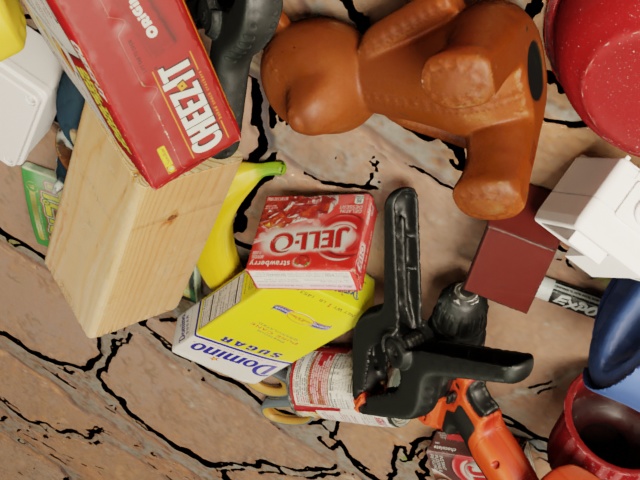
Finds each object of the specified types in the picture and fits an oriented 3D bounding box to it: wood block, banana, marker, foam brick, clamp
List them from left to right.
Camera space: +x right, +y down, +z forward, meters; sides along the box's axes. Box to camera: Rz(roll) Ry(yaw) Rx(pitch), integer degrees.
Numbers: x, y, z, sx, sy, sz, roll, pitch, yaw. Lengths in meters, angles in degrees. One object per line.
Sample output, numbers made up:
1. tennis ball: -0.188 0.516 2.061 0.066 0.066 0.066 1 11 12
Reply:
1. wood block: -0.145 -0.021 0.846 0.090 0.090 0.206 55 142 21
2. clamp: -0.063 -0.148 0.684 0.120 0.039 0.172 59 143 26
3. banana: -0.079 -0.004 0.901 0.069 0.037 0.198 25 142 7
4. clamp: 0.076 0.084 0.808 0.165 0.036 0.210 54 144 28
5. foam brick: 0.139 0.004 0.757 0.051 0.053 0.078 23 141 9
6. marker: 0.191 0.045 0.796 0.121 0.020 0.020 20 141 12

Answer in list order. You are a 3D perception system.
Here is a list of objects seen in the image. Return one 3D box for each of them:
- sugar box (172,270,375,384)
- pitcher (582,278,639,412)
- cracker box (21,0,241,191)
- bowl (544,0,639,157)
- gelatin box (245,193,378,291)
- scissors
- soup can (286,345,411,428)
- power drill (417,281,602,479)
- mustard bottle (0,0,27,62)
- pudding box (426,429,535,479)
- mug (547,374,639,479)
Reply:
1. sugar box: -0.043 0.067 0.919 0.093 0.048 0.177 27 138 -26
2. pitcher: 0.308 0.088 0.687 0.243 0.145 0.149 29 -176 -4
3. cracker box: -0.140 -0.151 0.664 0.214 0.072 0.164 45 163 51
4. bowl: 0.200 -0.097 0.604 0.162 0.055 0.162 18 141 15
5. gelatin box: -0.005 0.001 0.818 0.089 0.073 0.030 0 143 20
6. scissors: 0.000 0.141 1.029 0.096 0.016 0.202 45 139 -19
7. soup can: 0.030 0.130 0.955 0.102 0.068 0.068 1 134 31
8. power drill: 0.140 0.141 0.836 0.188 0.057 0.184 56 159 32
9. mustard bottle: -0.260 -0.206 0.717 0.096 0.058 0.191 60 173 25
10. pudding box: 0.157 0.227 1.005 0.090 0.039 0.113 4 135 29
11. mug: 0.237 0.164 0.840 0.117 0.093 0.081 37 150 18
